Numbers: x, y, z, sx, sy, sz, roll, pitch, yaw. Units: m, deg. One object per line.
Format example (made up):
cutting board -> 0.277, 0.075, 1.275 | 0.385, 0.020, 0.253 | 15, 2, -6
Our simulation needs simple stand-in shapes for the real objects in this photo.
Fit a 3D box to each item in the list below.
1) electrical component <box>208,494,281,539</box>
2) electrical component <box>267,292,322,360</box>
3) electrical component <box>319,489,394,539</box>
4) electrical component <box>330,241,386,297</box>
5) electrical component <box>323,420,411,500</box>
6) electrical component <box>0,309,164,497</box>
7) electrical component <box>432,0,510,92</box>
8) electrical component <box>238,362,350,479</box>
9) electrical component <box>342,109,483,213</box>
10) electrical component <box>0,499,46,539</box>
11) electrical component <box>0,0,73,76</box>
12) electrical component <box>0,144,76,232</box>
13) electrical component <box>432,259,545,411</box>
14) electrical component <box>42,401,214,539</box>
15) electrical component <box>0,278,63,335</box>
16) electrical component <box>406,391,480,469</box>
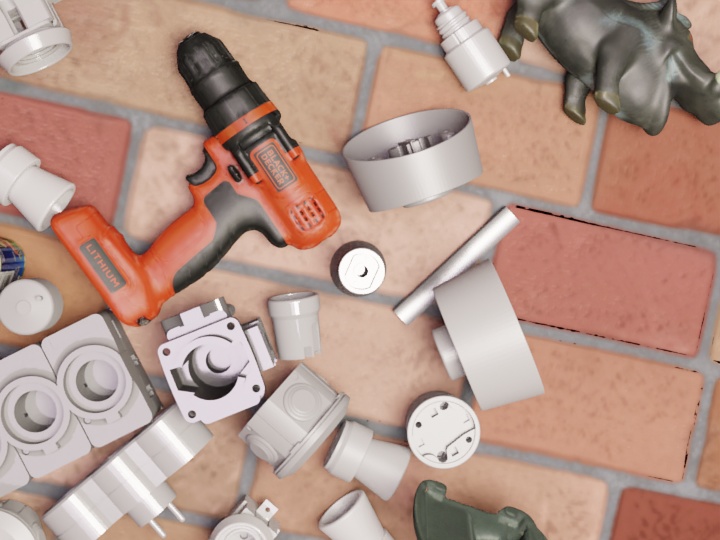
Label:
electrical component -> -0.089, 0.206, 0.820 | 0.048, 0.055, 0.066 | 42, 90, -3
electrical component -> -0.049, 0.043, 0.825 | 0.040, 0.040, 0.046 | -7, 98, -2
electrical component -> 0.004, 0.209, 0.833 | 0.044, 0.044, 0.065 | -38, 98, -1
electrical component -> 0.000, 0.000, 0.812 | 0.044, 0.065, 0.044 | 0, 92, -3
electrical component -> 0.005, 0.146, 0.828 | 0.055, 0.045, 0.045 | 26, 91, -3
electrical component -> -0.238, 0.102, 0.807 | 0.150, 0.062, 0.089 | -27, 93, -2
electrical component -> 0.081, -0.173, 0.823 | 0.040, 0.040, 0.078 | -34, 93, -1
electrical component -> -0.049, 0.113, 0.808 | 0.051, 0.080, 0.080 | 41, 90, 2
electrical component -> 0.040, -0.082, 0.798 | 0.099, 0.099, 0.064 | -20, 99, -2
electrical component -> -0.278, 0.215, 0.814 | 0.080, 0.051, 0.080 | 0, 92, -3
electrical component -> -0.250, -0.181, 0.800 | 0.078, 0.058, 0.057 | -27, 90, -1
electrical component -> -0.250, -0.062, 0.809 | 0.055, 0.045, 0.045 | 36, 90, -3
electrical component -> 0.089, 0.053, 0.800 | 0.060, 0.108, 0.108 | -22, 93, 4
electrical component -> -0.165, 0.169, 0.817 | 0.138, 0.052, 0.073 | -40, 93, 0
electrical component -> -0.240, 0.026, 0.796 | 0.040, 0.078, 0.040 | 0, 91, -3
electrical component -> 0.062, 0.121, 0.828 | 0.055, 0.047, 0.055 | 0, 92, -3
